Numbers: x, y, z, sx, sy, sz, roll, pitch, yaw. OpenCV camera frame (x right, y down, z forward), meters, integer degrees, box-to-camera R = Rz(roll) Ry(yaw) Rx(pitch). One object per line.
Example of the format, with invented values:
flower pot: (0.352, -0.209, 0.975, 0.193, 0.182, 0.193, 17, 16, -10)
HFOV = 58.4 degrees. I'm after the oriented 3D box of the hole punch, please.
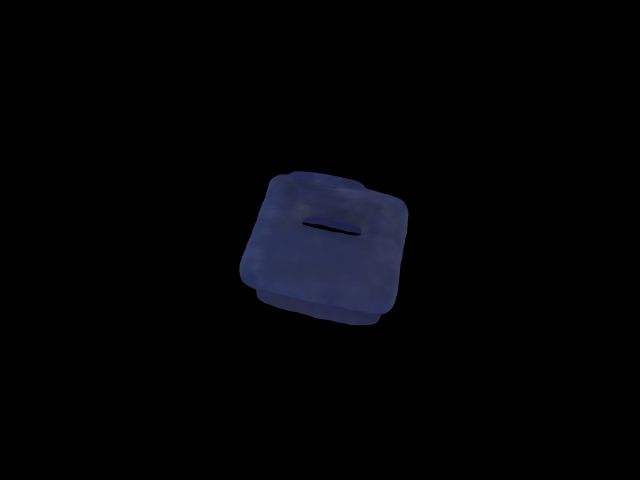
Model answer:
hole punch: (0.004, 0.001, 0.400, 0.108, 0.091, 0.101, 11, 79, 3)
